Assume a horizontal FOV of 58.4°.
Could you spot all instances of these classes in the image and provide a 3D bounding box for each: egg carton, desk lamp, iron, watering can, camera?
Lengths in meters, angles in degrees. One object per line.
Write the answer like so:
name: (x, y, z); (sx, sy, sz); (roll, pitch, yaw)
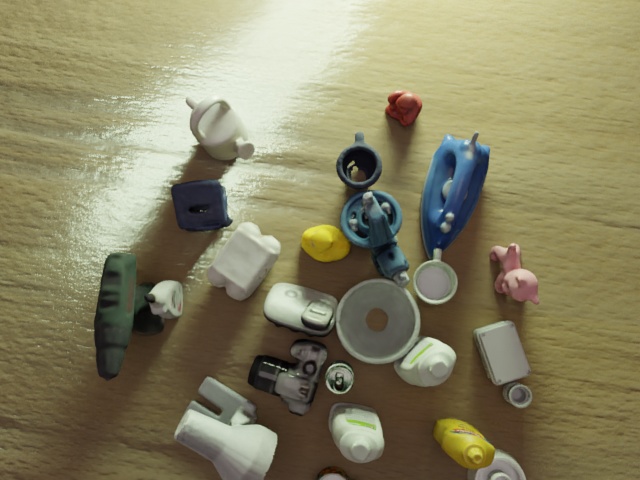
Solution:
egg carton: (-0.155, 0.044, 1.175); (0.107, 0.069, 0.150); (34, 86, 6)
desk lamp: (-0.177, 0.365, 1.070); (0.203, 0.213, 0.118); (30, 86, 5)
iron: (0.265, -0.088, 1.135); (0.118, 0.141, 0.258); (16, 85, 4)
watering can: (-0.201, -0.228, 1.143); (0.172, 0.194, 0.101); (20, 85, 5)
camera: (-0.066, 0.261, 1.133); (0.136, 0.101, 0.143); (17, 85, 4)

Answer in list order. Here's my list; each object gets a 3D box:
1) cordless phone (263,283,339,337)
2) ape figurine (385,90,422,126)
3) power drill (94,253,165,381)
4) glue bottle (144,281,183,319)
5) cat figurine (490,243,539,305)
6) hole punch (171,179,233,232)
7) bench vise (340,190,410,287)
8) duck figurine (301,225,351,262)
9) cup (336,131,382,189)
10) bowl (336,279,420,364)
cordless phone: (-0.040, 0.136, 1.102); (0.147, 0.185, 0.094); (13, 85, 4)
ape figurine: (0.177, -0.279, 1.184); (0.076, 0.092, 0.078); (-13, 83, 1)
power drill: (-0.368, 0.143, 1.104); (0.075, 0.208, 0.230); (-3, 84, 3)
glue bottle: (-0.310, 0.117, 1.122); (0.037, 0.173, 0.078); (-5, 84, 2)
cat figurine: (0.386, 0.067, 1.125); (0.067, 0.118, 0.128); (-9, 84, 2)
hole punch: (-0.243, -0.069, 1.180); (0.108, 0.091, 0.101); (-7, 84, 2)
bench vise: (0.124, -0.018, 1.094); (0.121, 0.220, 0.207); (-45, 84, -2)
duck figurine: (0.011, 0.004, 1.164); (0.104, 0.086, 0.077); (13, 85, 4)
cup: (0.079, -0.155, 1.173); (0.091, 0.095, 0.118); (0, 84, 3)
bowl: (0.114, 0.162, 1.148); (0.167, 0.075, 0.167); (0, 84, 3)
